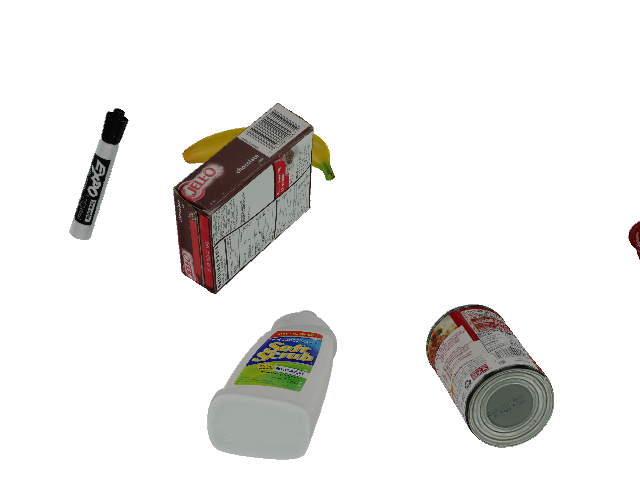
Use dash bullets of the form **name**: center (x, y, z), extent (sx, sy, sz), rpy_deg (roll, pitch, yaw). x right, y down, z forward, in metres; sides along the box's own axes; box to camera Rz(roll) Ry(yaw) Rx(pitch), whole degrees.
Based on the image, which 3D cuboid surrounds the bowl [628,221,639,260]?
- **bowl**: center (0.413, 0.024, 1.149), extent (0.162, 0.055, 0.162), rpy_deg (-2, 24, 0)

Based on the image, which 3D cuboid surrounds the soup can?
- **soup can**: center (0.126, 0.099, 0.799), extent (0.068, 0.068, 0.102), rpy_deg (0, 22, -11)

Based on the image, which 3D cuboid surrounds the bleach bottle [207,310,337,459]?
- **bleach bottle**: center (-0.040, 0.134, 1.109), extent (0.102, 0.068, 0.250), rpy_deg (7, 20, 5)

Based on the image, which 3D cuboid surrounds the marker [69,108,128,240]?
- **marker**: center (-0.188, -0.056, 0.906), extent (0.020, 0.121, 0.020), rpy_deg (19, 23, -9)

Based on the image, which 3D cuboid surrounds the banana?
- **banana**: center (-0.070, -0.115, 1.320), extent (0.198, 0.037, 0.069), rpy_deg (6, 39, 16)

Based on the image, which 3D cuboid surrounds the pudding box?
- **pudding box**: center (-0.053, -0.029, 0.755), extent (0.039, 0.090, 0.113), rpy_deg (34, 57, 22)
